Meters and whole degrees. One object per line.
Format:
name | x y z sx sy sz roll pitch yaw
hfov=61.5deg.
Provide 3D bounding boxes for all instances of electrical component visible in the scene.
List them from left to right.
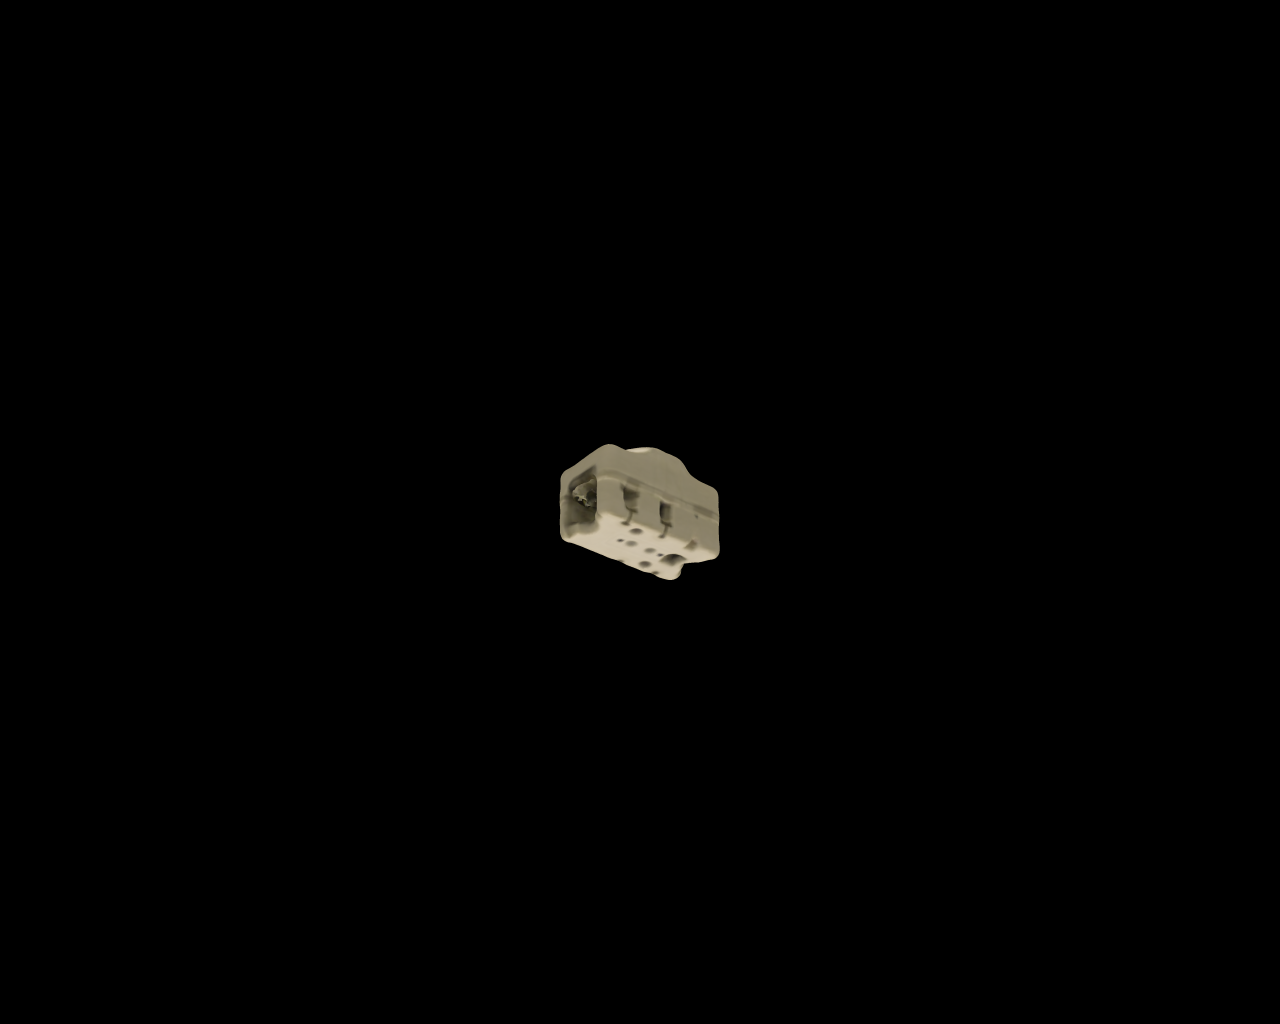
electrical component | 0.001 -0.003 0.650 0.089 0.056 0.050 22 -36 -34
